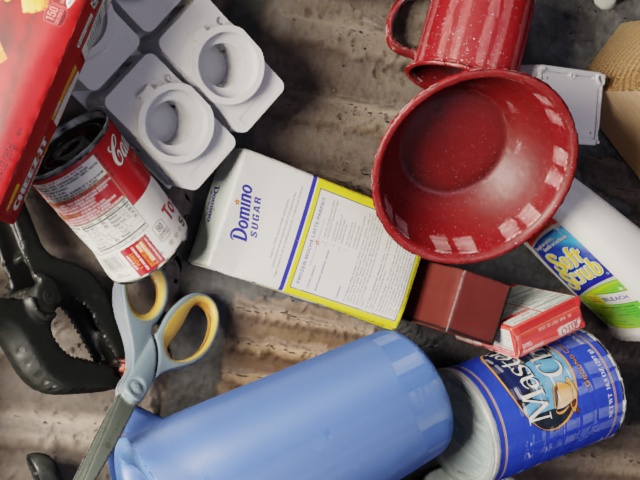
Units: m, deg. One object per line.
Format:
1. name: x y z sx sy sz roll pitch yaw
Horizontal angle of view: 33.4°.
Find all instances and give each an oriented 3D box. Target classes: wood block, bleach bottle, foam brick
1. wood block: 0.335 -0.095 0.964 0.206 0.091 0.090 45 75 -25
2. bleach bottle: 0.216 -0.005 0.920 0.250 0.103 0.068 37 69 -20
3. foam brick: 0.107 0.050 0.869 0.052 0.078 0.051 18 87 -31

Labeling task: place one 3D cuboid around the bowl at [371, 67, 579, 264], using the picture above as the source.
1. bowl: 0.110 -0.063 0.811 0.162 0.055 0.162 -6 120 -11

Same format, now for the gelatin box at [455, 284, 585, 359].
1. gelatin box: 0.165 0.067 0.895 0.073 0.089 0.030 -21 105 -25

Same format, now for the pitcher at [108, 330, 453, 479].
1. pitcher: -0.019 0.169 0.788 0.242 0.145 0.149 -22 130 -27

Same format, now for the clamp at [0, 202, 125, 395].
1. clamp: -0.197 0.045 0.696 0.210 0.036 0.164 55 37 -32

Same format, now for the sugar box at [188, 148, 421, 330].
1. sugar box: -0.005 0.001 0.820 0.176 0.048 0.093 21 84 -26

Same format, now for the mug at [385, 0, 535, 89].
1. mug: 0.110 -0.163 0.845 0.117 0.093 0.081 15 83 6

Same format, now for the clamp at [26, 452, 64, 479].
1. clamp: -0.188 0.245 0.758 0.120 0.039 0.171 -43 114 -11

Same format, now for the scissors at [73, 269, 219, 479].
1. scissors: -0.136 0.083 0.725 0.096 0.016 0.201 53 39 -7

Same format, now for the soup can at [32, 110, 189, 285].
1. soup can: -0.144 -0.027 0.723 0.068 0.069 0.102 -44 122 -17

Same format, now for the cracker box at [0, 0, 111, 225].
1. cracker box: -0.249 -0.124 0.617 0.213 0.072 0.164 23 85 -5

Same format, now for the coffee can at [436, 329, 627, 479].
1. coffee can: 0.170 0.140 0.900 0.140 0.103 0.103 -14 103 -26
